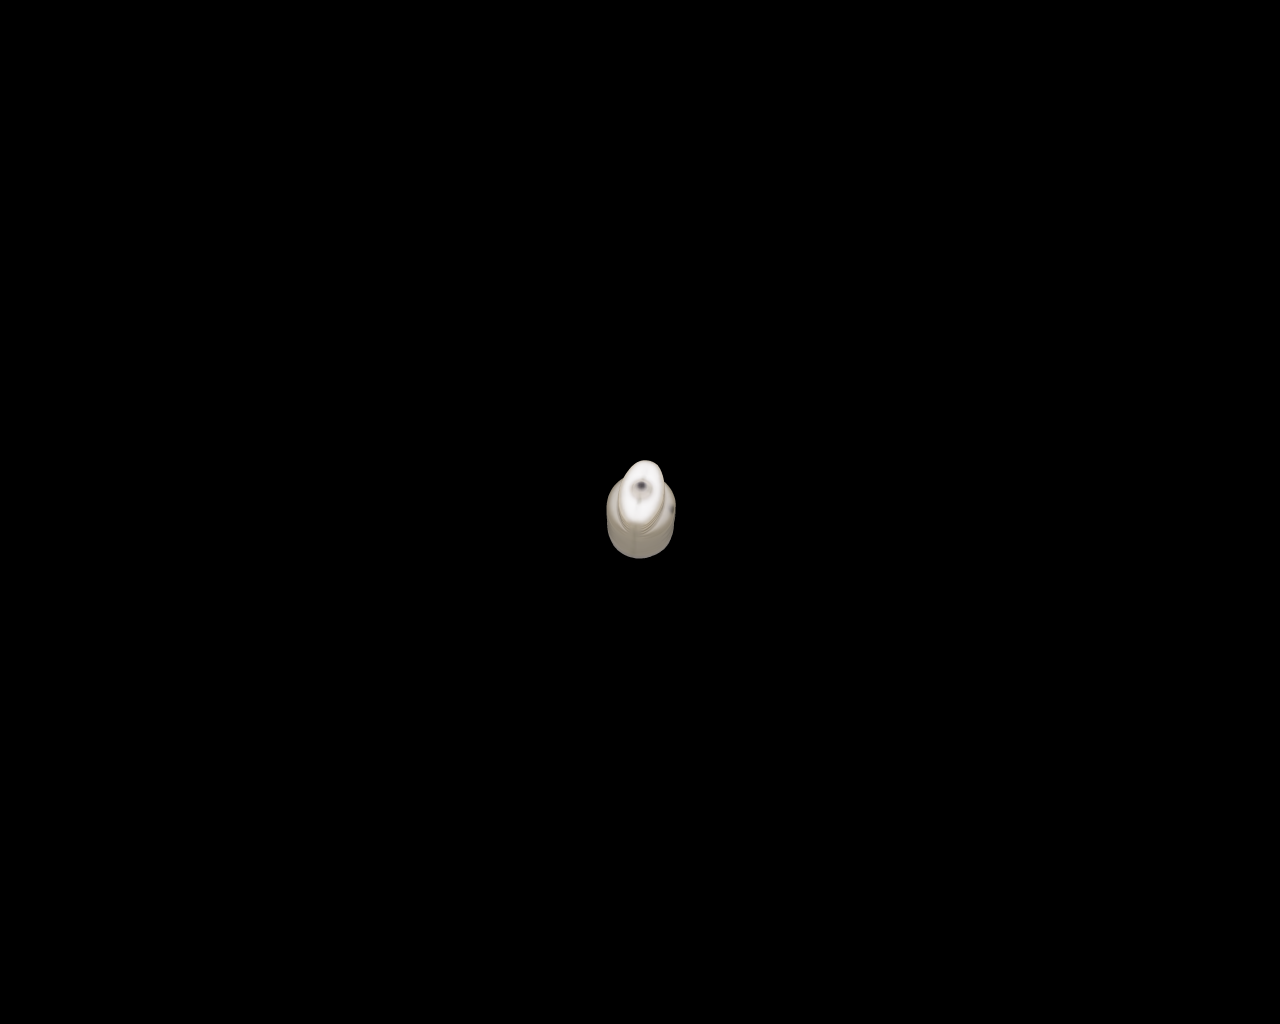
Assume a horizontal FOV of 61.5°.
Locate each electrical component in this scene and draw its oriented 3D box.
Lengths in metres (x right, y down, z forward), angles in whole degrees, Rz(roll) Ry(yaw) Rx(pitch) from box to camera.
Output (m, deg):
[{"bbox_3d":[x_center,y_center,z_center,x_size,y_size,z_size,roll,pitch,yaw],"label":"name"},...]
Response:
[{"bbox_3d":[0.001,-0.003,0.650,0.043,0.043,0.080,0,-20,0],"label":"electrical component"}]
